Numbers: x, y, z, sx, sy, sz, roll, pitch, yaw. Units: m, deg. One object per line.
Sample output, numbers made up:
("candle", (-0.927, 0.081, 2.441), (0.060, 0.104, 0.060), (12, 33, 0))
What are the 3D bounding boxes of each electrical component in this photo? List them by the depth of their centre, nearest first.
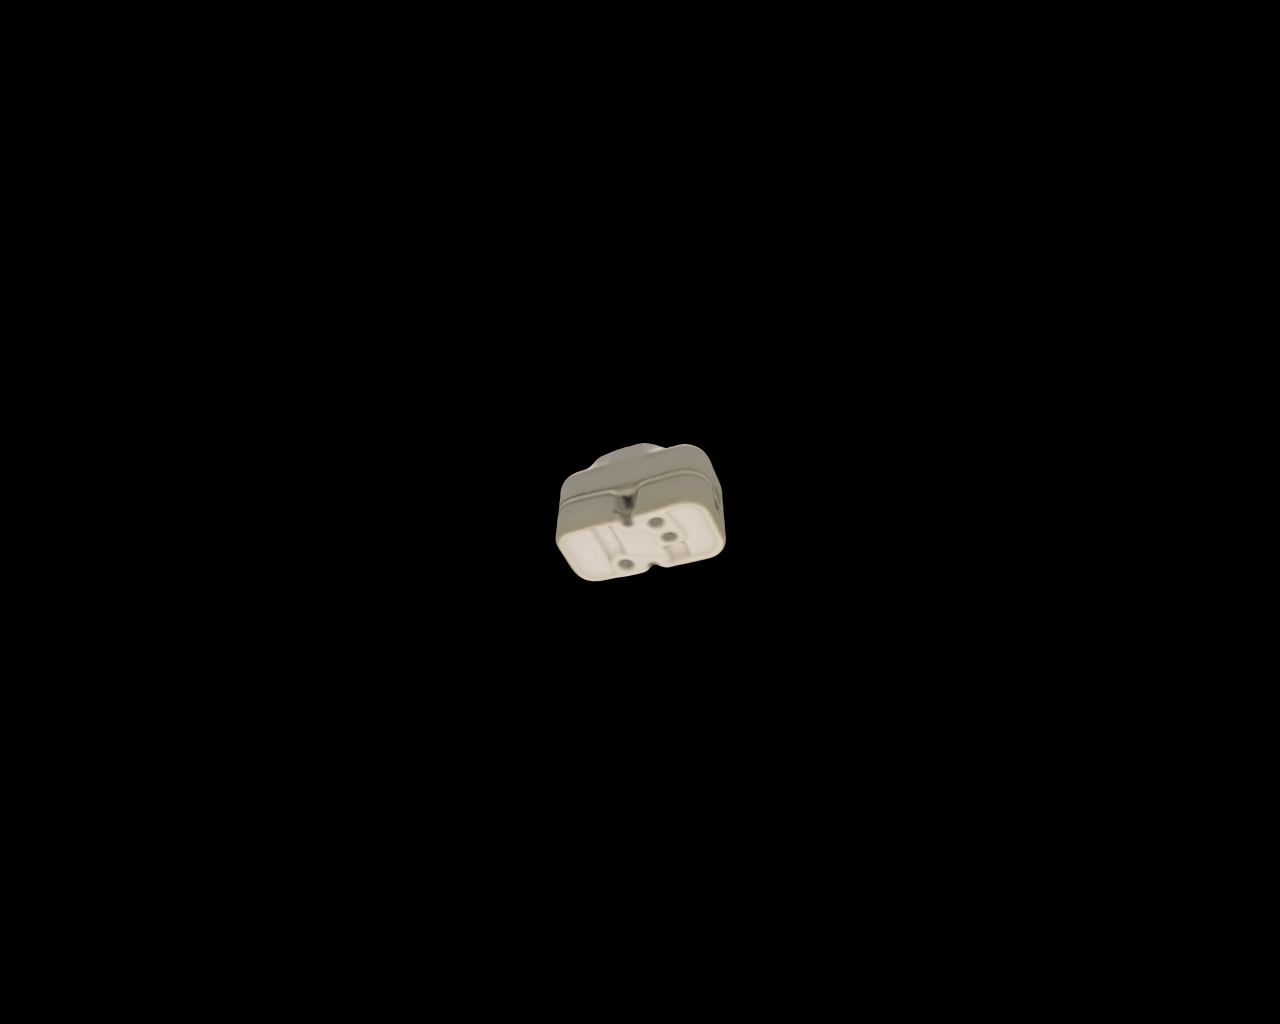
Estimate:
("electrical component", (0.001, -0.003, 0.650), (0.095, 0.059, 0.053), (-14, -43, 15))
